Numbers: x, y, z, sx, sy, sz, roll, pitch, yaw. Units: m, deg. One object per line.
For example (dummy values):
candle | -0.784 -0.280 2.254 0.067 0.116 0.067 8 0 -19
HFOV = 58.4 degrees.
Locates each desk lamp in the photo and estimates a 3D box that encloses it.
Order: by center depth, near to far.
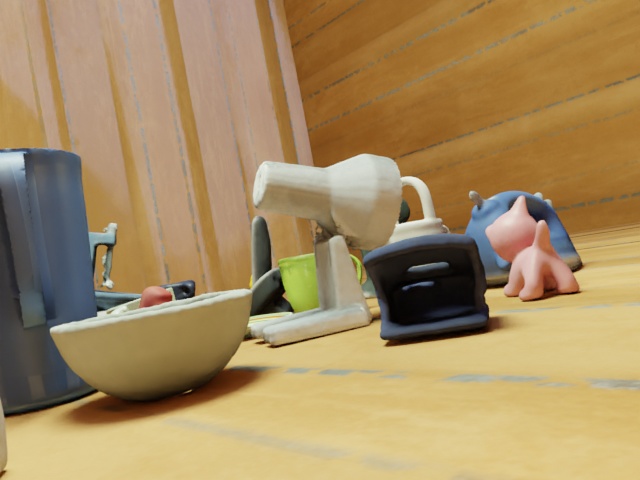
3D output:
desk lamp | 0.006 0.003 0.703 0.204 0.213 0.117 -10 -2 -23

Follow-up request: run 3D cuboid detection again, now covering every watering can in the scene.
watering can | 0.149 -0.007 0.929 0.100 0.194 0.173 -12 -2 31

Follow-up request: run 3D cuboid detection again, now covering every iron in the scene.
iron | 0.310 -0.012 0.866 0.259 0.141 0.118 -9 -2 -39

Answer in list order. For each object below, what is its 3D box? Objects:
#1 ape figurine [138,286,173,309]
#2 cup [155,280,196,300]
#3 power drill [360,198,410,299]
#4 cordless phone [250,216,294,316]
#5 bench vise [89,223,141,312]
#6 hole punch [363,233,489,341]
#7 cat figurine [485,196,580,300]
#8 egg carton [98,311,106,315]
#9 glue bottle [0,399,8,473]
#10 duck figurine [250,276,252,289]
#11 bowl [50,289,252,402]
ape figurine | -0.176 0.096 0.631 0.076 0.092 0.078 -11 -2 22
cup | -0.282 0.132 1.152 0.117 0.095 0.092 -12 -2 42
power drill | 0.080 0.004 1.079 0.076 0.208 0.228 -9 -2 -40
cordless phone | -0.108 0.048 1.003 0.094 0.185 0.147 -11 -2 0
bench vise | -0.405 0.087 1.001 0.208 0.220 0.121 -10 -2 -30
hole punch | 0.100 0.042 0.539 0.108 0.091 0.101 -11 -2 16
cat figurine | 0.242 0.006 0.674 0.067 0.118 0.128 -11 -2 -1
egg carton | -0.374 0.154 0.911 0.107 0.069 0.151 -12 -2 37
glue bottle | -0.229 0.054 0.318 0.078 0.173 0.037 -10 -2 -15
duck figurine | -0.123 0.109 1.228 0.078 0.086 0.104 -10 -2 -21
bowl | -0.134 0.092 0.487 0.167 0.075 0.167 -11 -2 0
